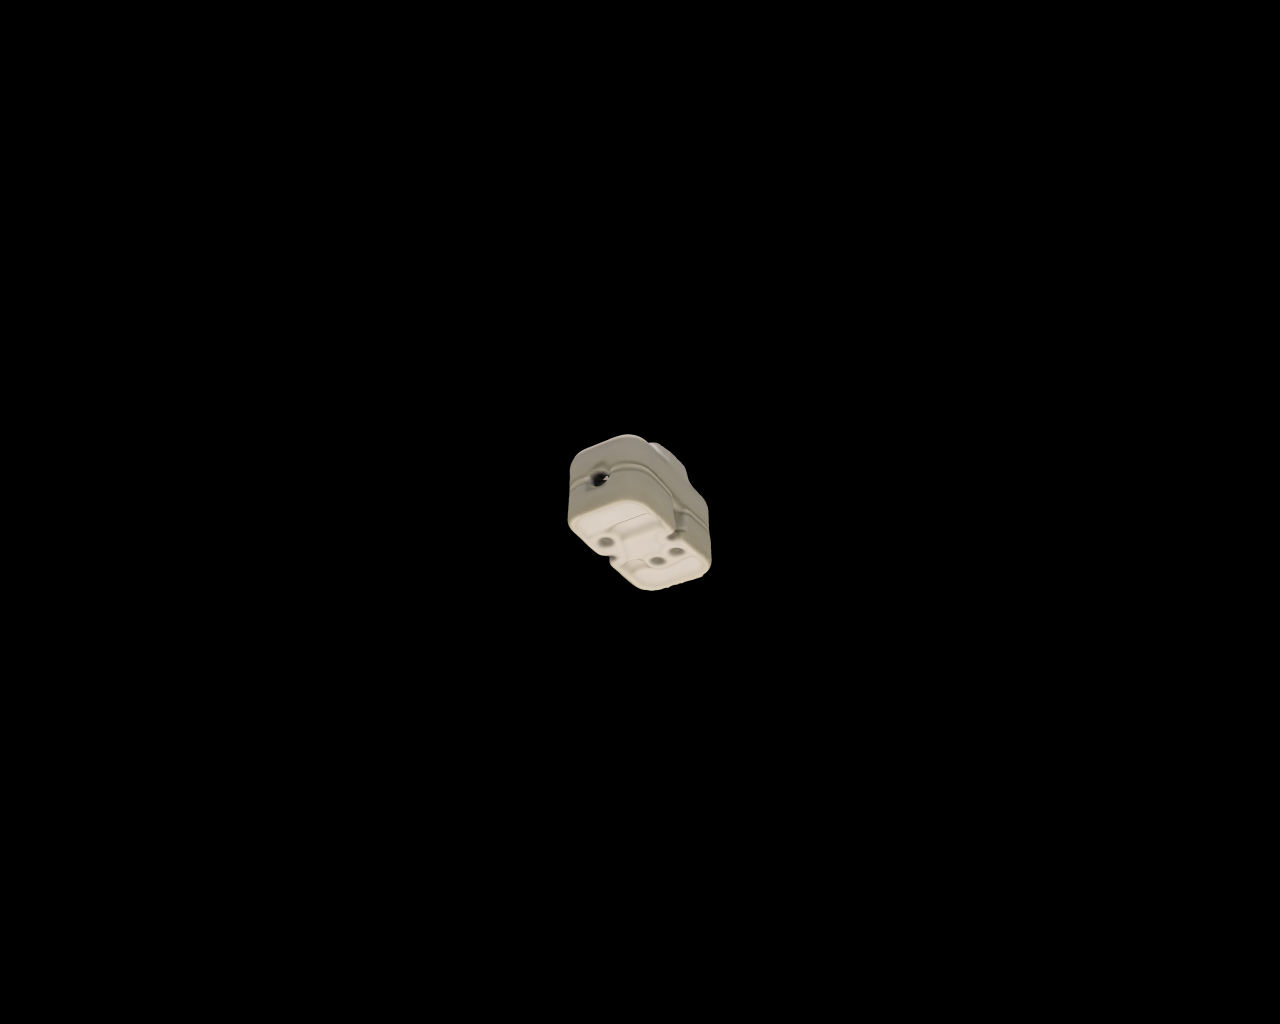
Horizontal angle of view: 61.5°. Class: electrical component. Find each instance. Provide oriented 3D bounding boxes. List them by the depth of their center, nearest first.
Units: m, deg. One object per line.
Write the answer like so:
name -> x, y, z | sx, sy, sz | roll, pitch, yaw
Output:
electrical component -> 0.001, -0.003, 0.650 | 0.053, 0.059, 0.095 | -20, -40, 25
